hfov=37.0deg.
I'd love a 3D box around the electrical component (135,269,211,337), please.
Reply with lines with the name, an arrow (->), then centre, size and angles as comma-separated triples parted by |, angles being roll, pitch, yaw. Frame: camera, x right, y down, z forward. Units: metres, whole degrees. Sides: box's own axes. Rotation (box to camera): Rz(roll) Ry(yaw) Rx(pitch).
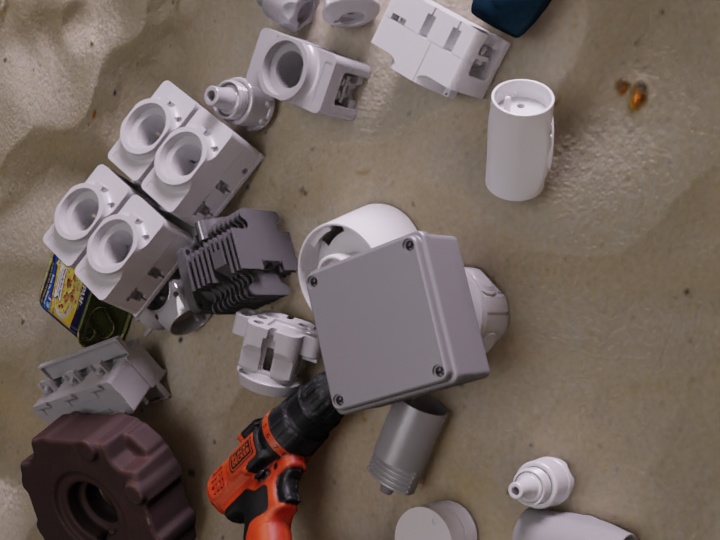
electrical component -> -0.186, 0.030, 1.009 | 0.079, 0.044, 0.077 | -47, 63, 26

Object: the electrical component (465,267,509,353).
electrical component -> 0.068, 0.034, 0.813 | 0.080, 0.051, 0.080 | -1, 88, 37

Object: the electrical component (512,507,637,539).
electrical component -> 0.148, 0.213, 0.751 | 0.077, 0.044, 0.079 | 8, 93, 37

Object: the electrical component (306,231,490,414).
electrical component -> 0.026, 0.039, 0.776 | 0.109, 0.056, 0.108 | -21, 77, 35

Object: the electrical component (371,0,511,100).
electrical component -> 0.059, -0.170, 0.826 | 0.089, 0.050, 0.055 | 38, 110, 32

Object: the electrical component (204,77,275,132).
electrical component -> -0.109, -0.148, 0.945 | 0.048, 0.062, 0.048 | -1, 88, 37

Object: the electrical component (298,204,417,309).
electrical component -> 0.000, 0.000, 0.873 | 0.099, 0.064, 0.099 | 12, 110, 37

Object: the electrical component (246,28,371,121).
electrical component -> -0.047, -0.165, 0.903 | 0.089, 0.056, 0.050 | 29, 106, 34

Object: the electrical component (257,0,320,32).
electrical component -> -0.069, -0.237, 0.925 | 0.062, 0.043, 0.043 | 37, 111, 19

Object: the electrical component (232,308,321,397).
electrical component -> -0.072, 0.072, 0.912 | 0.078, 0.058, 0.057 | 17, 104, 11

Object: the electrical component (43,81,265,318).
electrical component -> -0.190, -0.067, 0.969 | 0.105, 0.060, 0.186 | 39, 92, 31

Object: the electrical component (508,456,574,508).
electrical component -> 0.125, 0.152, 0.760 | 0.035, 0.061, 0.035 | -1, 88, 37

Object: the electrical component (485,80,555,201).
electrical component -> 0.115, -0.104, 0.777 | 0.044, 0.077, 0.079 | 2, 45, 4

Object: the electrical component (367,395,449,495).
electrical component -> 0.034, 0.139, 0.840 | 0.043, 0.043, 0.081 | 30, 106, 34

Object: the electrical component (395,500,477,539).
electrical component -> 0.063, 0.242, 0.796 | 0.052, 0.074, 0.138 | -32, 70, 32

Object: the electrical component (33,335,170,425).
electrical component -> -0.255, 0.116, 1.040 | 0.121, 0.063, 0.078 | -20, 118, 35

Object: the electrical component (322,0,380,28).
electrical component -> -0.010, -0.234, 0.885 | 0.048, 0.048, 0.062 | -18, 72, 35
